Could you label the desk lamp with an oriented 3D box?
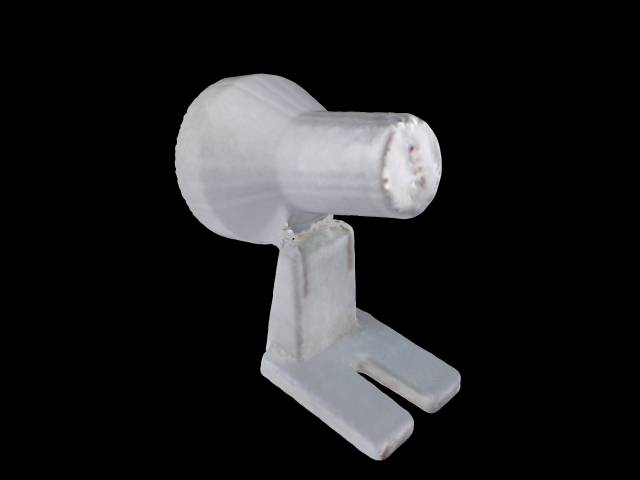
[{"bbox_3d":[0.004,0.001,0.400,0.202,0.214,0.118,27,42,36],"label":"desk lamp"}]
